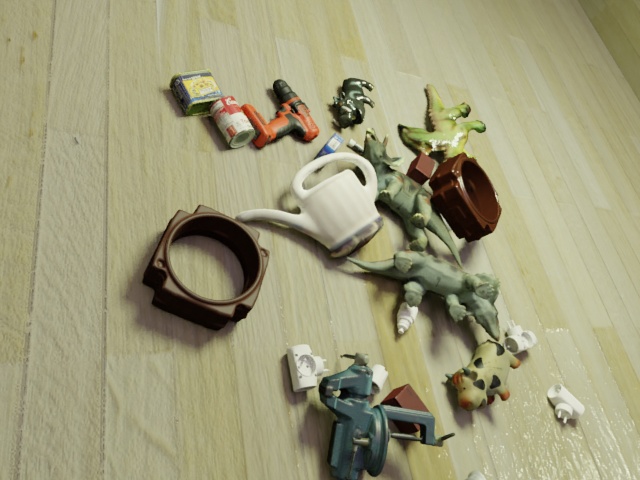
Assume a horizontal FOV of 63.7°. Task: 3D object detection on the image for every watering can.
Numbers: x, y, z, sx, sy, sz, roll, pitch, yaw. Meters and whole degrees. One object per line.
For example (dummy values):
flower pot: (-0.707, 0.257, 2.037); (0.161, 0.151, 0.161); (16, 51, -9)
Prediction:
watering can: (0.003, -0.058, 1.148); (0.351, 0.103, 0.225); (-33, 88, -23)

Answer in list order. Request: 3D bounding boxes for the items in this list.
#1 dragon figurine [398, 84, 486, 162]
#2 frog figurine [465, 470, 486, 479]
dragon figurine: (0.347, -0.338, 1.549); (0.244, 0.119, 0.418); (-9, 51, -28)
frog figurine: (0.315, 0.509, 0.963); (0.159, 0.120, 0.141); (6, 38, -16)
